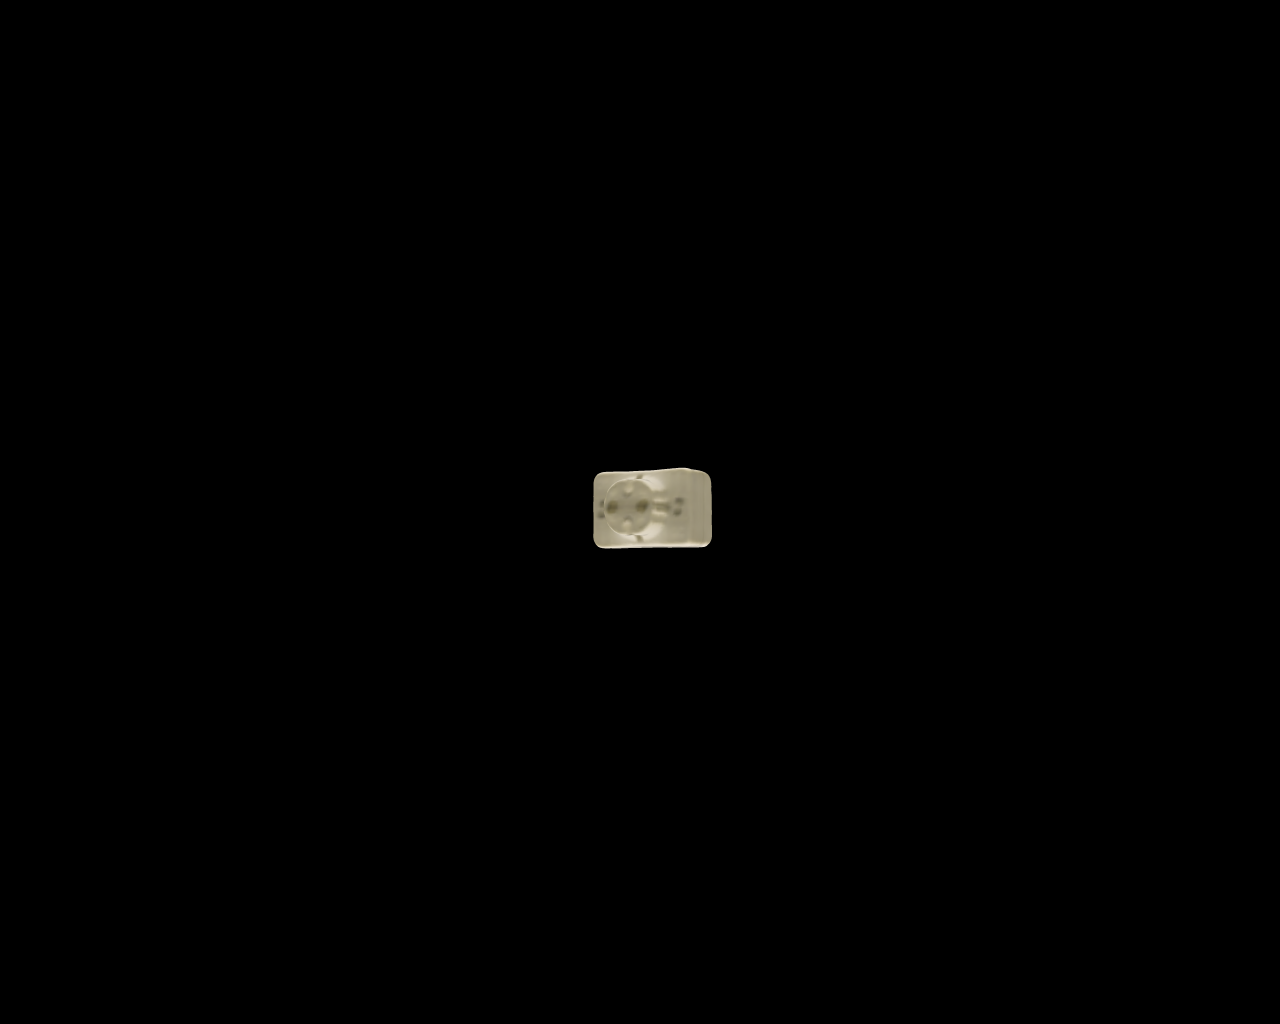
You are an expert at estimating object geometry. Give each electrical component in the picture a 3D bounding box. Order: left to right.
[{"bbox_3d":[0.001,-0.003,0.650,0.066,0.047,0.077,-1,-3,24],"label":"electrical component"}]
